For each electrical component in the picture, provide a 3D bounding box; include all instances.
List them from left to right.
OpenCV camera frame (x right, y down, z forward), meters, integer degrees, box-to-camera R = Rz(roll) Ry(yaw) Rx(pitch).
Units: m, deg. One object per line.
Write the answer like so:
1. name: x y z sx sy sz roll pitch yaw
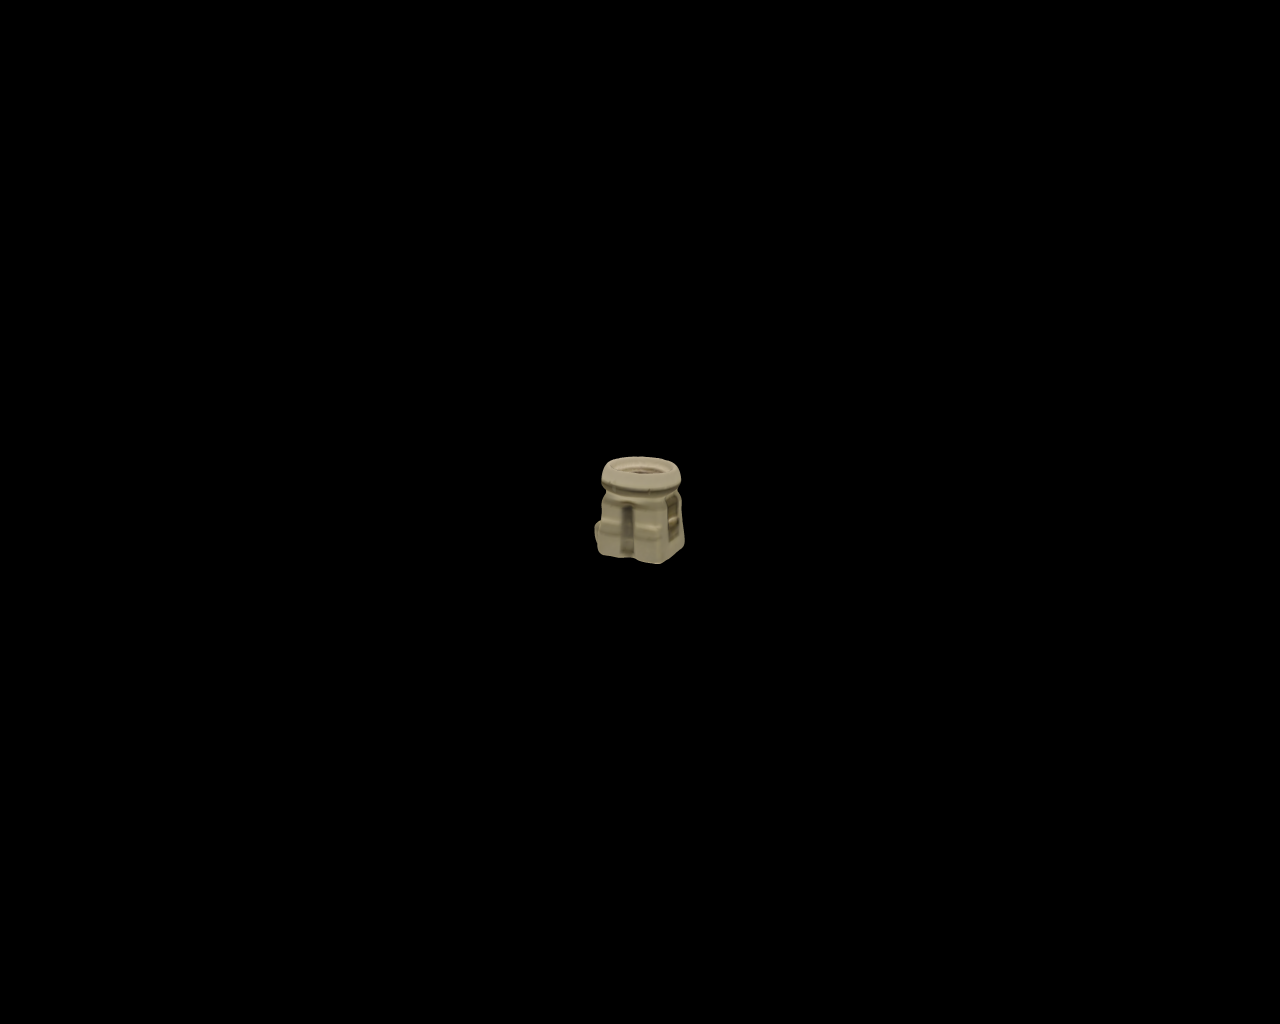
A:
1. electrical component: 0.001 -0.003 0.650 0.066 0.055 0.048 8 20 24
